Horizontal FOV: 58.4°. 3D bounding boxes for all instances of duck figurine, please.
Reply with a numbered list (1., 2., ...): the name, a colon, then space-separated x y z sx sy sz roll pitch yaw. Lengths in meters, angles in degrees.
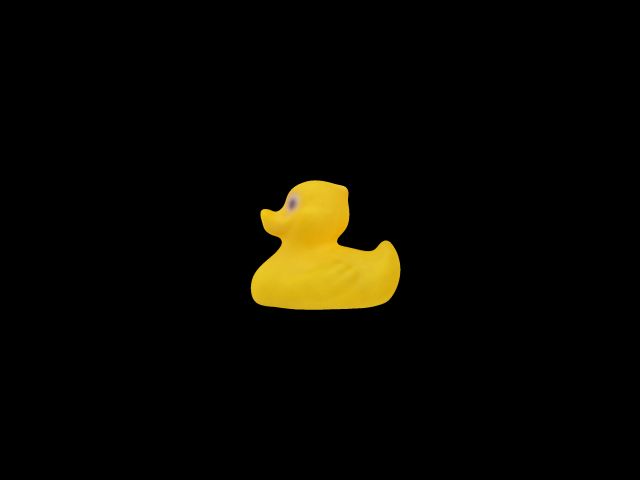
1. duck figurine: 0.004 0.001 0.400 0.104 0.086 0.077 0 4 7
